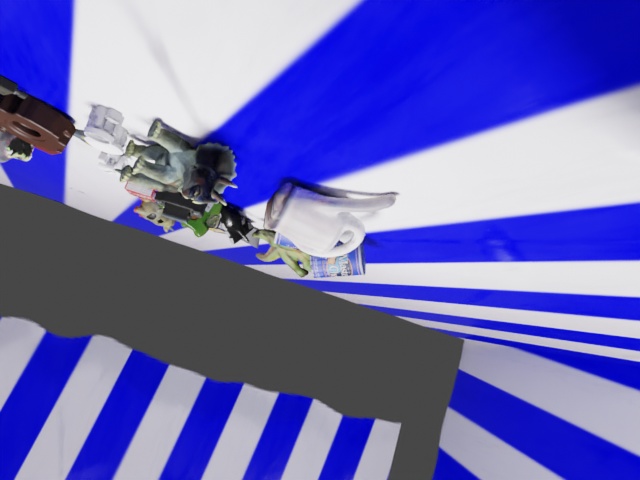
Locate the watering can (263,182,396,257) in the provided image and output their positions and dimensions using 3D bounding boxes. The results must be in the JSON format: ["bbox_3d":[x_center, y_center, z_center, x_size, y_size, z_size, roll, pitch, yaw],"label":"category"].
[{"bbox_3d":[0.003,-0.055,1.098,0.223,0.106,0.341,25,150,-11],"label":"watering can"}]

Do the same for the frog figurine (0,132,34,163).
[{"bbox_3d":[-0.770,-0.258,1.220,0.160,0.125,0.134,24,136,8],"label":"frog figurine"}]

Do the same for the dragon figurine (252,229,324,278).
[{"bbox_3d":[-0.111,0.017,1.605,0.409,0.124,0.239,-1,151,34],"label":"dragon figurine"}]
